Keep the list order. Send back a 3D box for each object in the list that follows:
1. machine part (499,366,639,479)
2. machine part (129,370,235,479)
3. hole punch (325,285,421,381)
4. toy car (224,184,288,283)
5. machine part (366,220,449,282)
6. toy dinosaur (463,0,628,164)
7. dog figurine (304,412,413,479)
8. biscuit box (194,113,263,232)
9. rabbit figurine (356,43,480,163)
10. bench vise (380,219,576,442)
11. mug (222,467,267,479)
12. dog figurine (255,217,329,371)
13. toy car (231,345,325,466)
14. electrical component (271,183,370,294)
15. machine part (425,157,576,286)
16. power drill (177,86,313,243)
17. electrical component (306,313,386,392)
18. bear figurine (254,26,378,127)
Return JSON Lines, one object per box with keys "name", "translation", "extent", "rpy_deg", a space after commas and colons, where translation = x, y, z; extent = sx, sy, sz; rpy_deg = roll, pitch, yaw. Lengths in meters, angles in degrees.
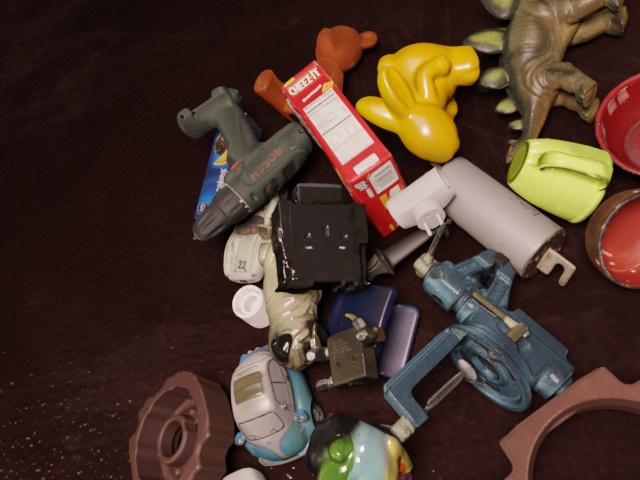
{"name": "machine part", "translation": [0.295, 0.245, 0.523], "extent": [0.201, 0.087, 0.201], "rpy_deg": [-38, 57, 3]}
{"name": "machine part", "translation": [-0.189, 0.272, 0.730], "extent": [0.179, 0.056, 0.179], "rpy_deg": [-23, 53, 34]}
{"name": "hole punch", "translation": [0.056, 0.115, 0.697], "extent": [0.116, 0.092, 0.142], "rpy_deg": [7, 74, 31]}
{"name": "toy car", "translation": [-0.102, -0.029, 0.855], "extent": [0.074, 0.056, 0.201], "rpy_deg": [-2, 66, 25]}
{"name": "machine part", "translation": [0.111, 0.012, 0.725], "extent": [0.139, 0.084, 0.039], "rpy_deg": [-33, 90, 0]}
{"name": "toy dinosaur", "translation": [0.321, -0.313, 0.762], "extent": [0.199, 0.105, 0.471], "rpy_deg": [14, 74, 30]}
{"name": "dog figurine", "translation": [0.015, 0.317, 0.572], "extent": [0.109, 0.191, 0.219], "rpy_deg": [15, 58, 24]}
{"name": "biscuit box", "translation": [-0.153, -0.114, 0.915], "extent": [0.059, 0.062, 0.202], "rpy_deg": [-3, 65, 26]}
{"name": "rabbit figurine", "translation": [0.139, -0.184, 0.722], "extent": [0.122, 0.162, 0.173], "rpy_deg": [134, 142, -52]}
{"name": "bench vise", "translation": [0.155, 0.122, 0.612], "extent": [0.240, 0.128, 0.224], "rpy_deg": [-37, 76, -19]}
{"name": "mug", "translation": [-0.097, 0.349, 0.667], "extent": [0.109, 0.080, 0.107], "rpy_deg": [-32, 44, 17]}
{"name": "dog figurine", "translation": [-0.043, 0.077, 0.745], "extent": [0.121, 0.172, 0.190], "rpy_deg": [8, 80, -3]}
{"name": "toy car", "translation": [-0.067, 0.205, 0.702], "extent": [0.109, 0.102, 0.162], "rpy_deg": [-23, 61, 13]}
{"name": "electrical component", "translation": [-0.001, -0.002, 0.661], "extent": [0.115, 0.058, 0.134], "rpy_deg": [-1, 76, -18]}
{"name": "machine part", "translation": [0.223, -0.032, 0.692], "extent": [0.079, 0.079, 0.243], "rpy_deg": [-44, 55, 1]}
{"name": "power drill", "translation": [-0.142, -0.131, 0.836], "extent": [0.232, 0.085, 0.207], "rpy_deg": [-36, 59, -4]}
{"name": "electrical component", "translation": [0.028, 0.130, 0.627], "extent": [0.102, 0.045, 0.078], "rpy_deg": [-23, 55, 38]}
{"name": "bear figurine", "translation": [0.002, -0.289, 0.890], "extent": [0.120, 0.131, 0.196], "rpy_deg": [25, 85, 33]}
